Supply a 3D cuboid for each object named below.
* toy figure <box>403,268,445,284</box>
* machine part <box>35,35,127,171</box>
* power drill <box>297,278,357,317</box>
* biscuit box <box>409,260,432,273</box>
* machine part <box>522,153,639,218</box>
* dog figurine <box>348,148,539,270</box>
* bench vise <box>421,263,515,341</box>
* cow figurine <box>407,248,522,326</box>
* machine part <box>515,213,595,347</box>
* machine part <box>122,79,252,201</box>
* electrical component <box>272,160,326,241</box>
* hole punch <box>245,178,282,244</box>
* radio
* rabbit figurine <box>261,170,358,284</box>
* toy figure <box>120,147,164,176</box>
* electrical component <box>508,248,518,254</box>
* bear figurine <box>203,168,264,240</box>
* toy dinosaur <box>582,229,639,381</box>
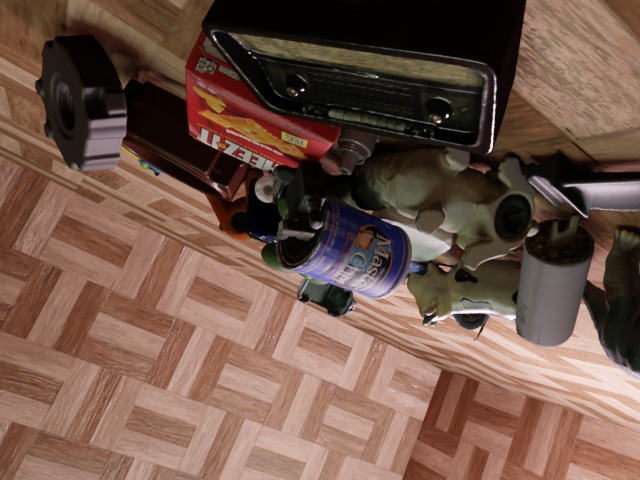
[{"bbox_3d":[0.195,0.071,1.097,0.058,0.064,0.155,-13,-166,-30],"label":"toy figure"},{"bbox_3d":[-0.320,-0.179,0.716,0.056,0.179,0.180,-18,-160,-41],"label":"machine part"},{"bbox_3d":[0.014,0.052,1.077,0.232,0.086,0.207,27,-154,-2],"label":"power drill"},{"bbox_3d":[0.144,0.024,0.978,0.063,0.059,0.202,25,168,-7],"label":"biscuit box"},{"bbox_3d":[0.264,-0.049,0.501,0.084,0.039,0.139,39,163,-34],"label":"machine part"},{"bbox_3d":[0.137,-0.051,0.629,0.172,0.121,0.191,34,179,-23],"label":"dog figurine"},{"bbox_3d":[0.296,0.107,0.926,0.223,0.129,0.241,31,171,-38],"label":"bench vise"},{"bbox_3d":[0.230,0.078,0.822,0.195,0.127,0.085,7,173,23],"label":"cow figurine"},{"bbox_3d":[0.291,0.059,0.678,0.079,0.079,0.242,17,143,27],"label":"machine part"},{"bbox_3d":[-0.206,-0.141,0.814,0.201,0.087,0.201,28,171,-4],"label":"machine part"},{"bbox_3d":[-0.026,-0.044,0.602,0.045,0.102,0.078,4,151,-17],"label":"electrical component"},{"bbox_3d":[-0.051,-0.048,0.894,0.092,0.142,0.115,-15,155,34],"label":"hole punch"},{"bbox_3d":[0.036,-0.143,0.427,0.230,0.073,0.131,18,167,24],"label":"radio"},{"bbox_3d":[-0.002,-0.002,0.784,0.121,0.159,0.170,10,122,30],"label":"rabbit figurine"},{"bbox_3d":[-0.310,-0.172,0.937,0.089,0.082,0.180,7,162,45],"label":"toy figure"},{"bbox_3d":[0.241,-0.006,0.761,0.094,0.021,0.063,23,167,2],"label":"electrical component"},{"bbox_3d":[-0.122,-0.069,1.017,0.120,0.131,0.196,-15,-171,15],"label":"bear figurine"},{"bbox_3d":[0.350,0.083,0.541,0.131,0.192,0.404,23,167,9],"label":"toy dinosaur"}]
